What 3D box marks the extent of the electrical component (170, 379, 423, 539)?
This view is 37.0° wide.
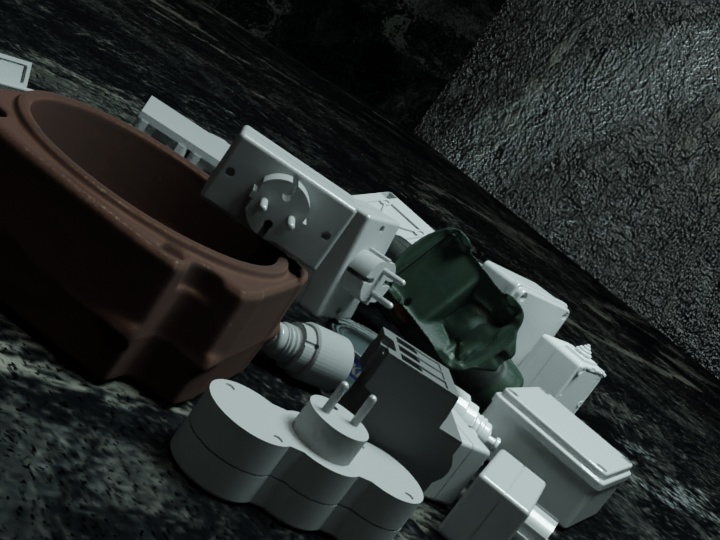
[{"bbox_3d":[-0.021,0.090,0.556,0.138,0.073,0.052,29,13,-29],"label":"electrical component"}]

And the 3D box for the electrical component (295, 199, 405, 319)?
[{"bbox_3d":[0.000,0.000,0.780,0.076,0.083,0.047,34,12,30],"label":"electrical component"}]

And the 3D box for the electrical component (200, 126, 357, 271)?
[{"bbox_3d":[-0.048,-0.039,0.637,0.083,0.047,0.075,34,12,-11],"label":"electrical component"}]

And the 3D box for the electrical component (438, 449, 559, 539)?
[{"bbox_3d":[0.100,0.162,0.683,0.076,0.047,0.083,38,11,12],"label":"electrical component"}]

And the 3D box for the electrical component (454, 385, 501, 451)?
[{"bbox_3d":[0.073,0.112,0.826,0.078,0.040,0.040,35,11,-3],"label":"electrical component"}]

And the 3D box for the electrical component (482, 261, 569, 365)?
[{"bbox_3d":[0.140,0.058,1.074,0.056,0.108,0.109,41,12,38],"label":"electrical component"}]

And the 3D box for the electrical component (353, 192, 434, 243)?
[{"bbox_3d":[0.012,-0.026,1.076,0.109,0.056,0.108,-9,38,-36],"label":"electrical component"}]

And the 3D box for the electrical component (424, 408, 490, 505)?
[{"bbox_3d":[0.055,0.117,0.734,0.076,0.047,0.083,26,14,-39],"label":"electrical component"}]

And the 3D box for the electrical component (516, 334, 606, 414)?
[{"bbox_3d":[0.188,0.105,1.048,0.061,0.096,0.062,43,13,35],"label":"electrical component"}]

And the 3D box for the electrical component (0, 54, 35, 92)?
[{"bbox_3d":[-0.262,-0.104,0.666,0.063,0.078,0.121,16,5,19],"label":"electrical component"}]

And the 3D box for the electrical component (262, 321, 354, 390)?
[{"bbox_3d":[-0.040,0.054,0.734,0.078,0.040,0.040,27,14,-37],"label":"electrical component"}]

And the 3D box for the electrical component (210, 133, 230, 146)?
[{"bbox_3d":[-0.138,-0.094,1.030,0.089,0.050,0.055,23,17,-47],"label":"electrical component"}]

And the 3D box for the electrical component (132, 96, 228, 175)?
[{"bbox_3d":[-0.137,-0.078,0.935,0.150,0.061,0.089,33,12,-14],"label":"electrical component"}]

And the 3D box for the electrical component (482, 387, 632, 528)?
[{"bbox_3d":[0.155,0.149,0.874,0.109,0.056,0.109,40,12,23],"label":"electrical component"}]
